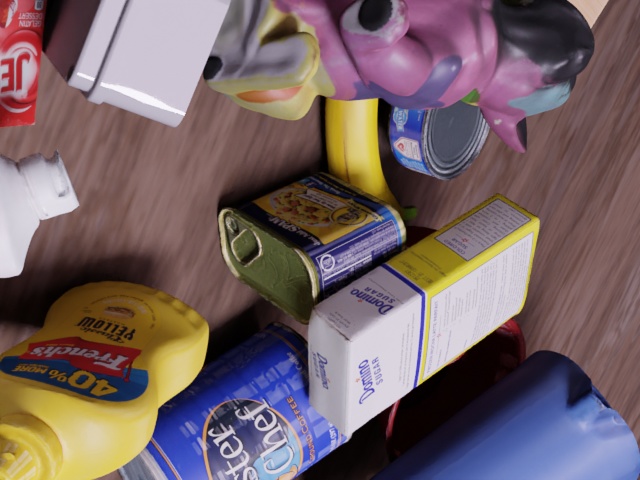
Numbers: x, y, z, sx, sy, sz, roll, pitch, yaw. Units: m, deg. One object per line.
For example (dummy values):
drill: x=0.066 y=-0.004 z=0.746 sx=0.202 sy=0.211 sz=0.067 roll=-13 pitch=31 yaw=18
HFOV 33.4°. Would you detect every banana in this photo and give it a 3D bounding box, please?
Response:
banana: x=0.030 y=-0.075 z=0.751 sx=0.069 sy=0.037 sz=0.198 roll=-53 pitch=145 yaw=-38

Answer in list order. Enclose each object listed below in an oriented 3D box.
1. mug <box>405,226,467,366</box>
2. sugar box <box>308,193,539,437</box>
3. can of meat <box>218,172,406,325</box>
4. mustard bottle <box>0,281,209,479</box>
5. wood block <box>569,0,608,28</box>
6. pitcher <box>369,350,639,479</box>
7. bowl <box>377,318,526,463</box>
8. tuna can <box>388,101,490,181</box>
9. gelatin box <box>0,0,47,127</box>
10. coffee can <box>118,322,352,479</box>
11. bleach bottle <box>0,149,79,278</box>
mug: x=0.073 y=0.036 z=0.825 sx=0.117 sy=0.093 sz=0.081 roll=-50 pitch=143 yaw=-55
sugar box: x=0.069 y=0.047 z=0.714 sx=0.176 sy=0.048 sz=0.093 roll=-27 pitch=138 yaw=-29
can of meat: x=-0.005 y=0.001 z=0.715 sx=0.083 sy=0.102 sz=0.057 roll=-27 pitch=129 yaw=-31
mustard bottle: x=-0.133 y=0.083 z=0.585 sx=0.191 sy=0.096 sz=0.058 roll=-58 pitch=162 yaw=-67
wood block: x=0.110 y=-0.213 z=0.696 sx=0.205 sy=0.090 sz=0.091 roll=27 pitch=95 yaw=-48
pitcher: x=0.125 y=0.208 z=0.867 sx=0.242 sy=0.145 sz=0.149 roll=-30 pitch=117 yaw=-20
bowl: x=0.102 y=0.123 z=0.918 sx=0.161 sy=0.055 sz=0.162 roll=-22 pitch=127 yaw=-32
tuna can: x=0.086 y=-0.087 z=0.754 sx=0.085 sy=0.034 sz=0.086 roll=-27 pitch=127 yaw=-43
gelatin box: x=-0.177 y=-0.092 z=0.530 sx=0.089 sy=0.030 sz=0.073 roll=-17 pitch=121 yaw=-60
coffee can: x=-0.063 y=0.136 z=0.742 sx=0.140 sy=0.103 sz=0.103 roll=-31 pitch=132 yaw=-25
bleach bottle: x=-0.230 y=0.024 z=0.481 sx=0.250 sy=0.068 sz=0.102 roll=-22 pitch=86 yaw=-10
